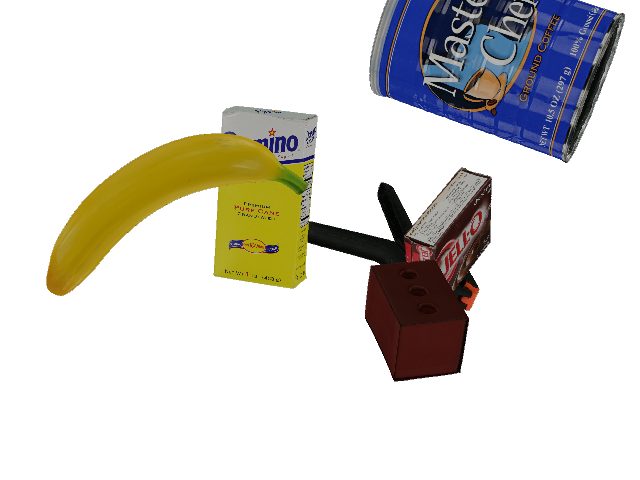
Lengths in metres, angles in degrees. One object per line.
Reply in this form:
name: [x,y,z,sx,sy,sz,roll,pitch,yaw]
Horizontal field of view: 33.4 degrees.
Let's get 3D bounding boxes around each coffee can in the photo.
coffee can: [0.117,-0.124,0.713,0.140,0.103,0.102,22,6,15]

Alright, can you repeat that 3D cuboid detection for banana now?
banana: [-0.111,-0.026,0.732,0.198,0.069,0.037,-22,9,7]

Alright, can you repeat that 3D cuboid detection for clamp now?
clamp: [0.089,0.014,1.245,0.164,0.036,0.210,-22,52,-39]

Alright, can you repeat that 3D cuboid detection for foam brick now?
foam brick: [0.069,0.057,0.776,0.053,0.051,0.078,-6,34,-13]

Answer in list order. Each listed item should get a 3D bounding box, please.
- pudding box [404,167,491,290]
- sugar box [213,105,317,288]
pudding box: [0.124,-0.001,1.026,0.039,0.090,0.113,21,52,25]
sugar box: [-0.057,-0.045,1.095,0.093,0.176,0.048,8,16,16]
